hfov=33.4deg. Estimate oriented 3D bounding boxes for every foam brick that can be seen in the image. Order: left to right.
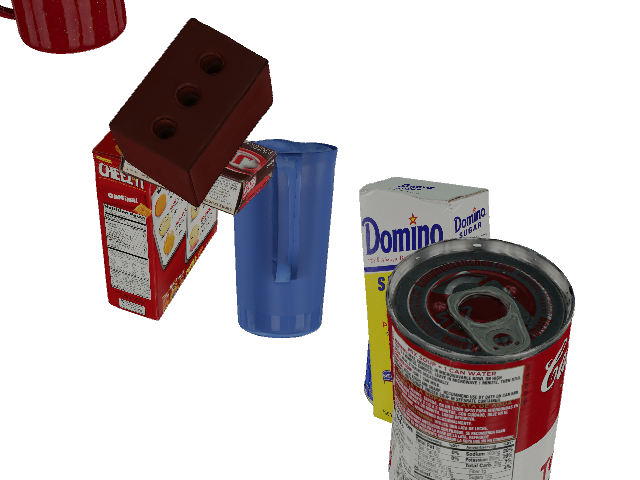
[{"bbox_3d":[-0.069,-0.069,0.581,0.053,0.078,0.051,31,-14,10],"label":"foam brick"}]

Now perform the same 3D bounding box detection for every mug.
[{"bbox_3d":[-0.201,-0.190,0.788,0.117,0.081,0.093,-2,36,1],"label":"mug"}]

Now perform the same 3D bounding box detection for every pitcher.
[{"bbox_3d":[-0.048,-0.003,1.336,0.145,0.243,0.148,11,14,38],"label":"pitcher"}]

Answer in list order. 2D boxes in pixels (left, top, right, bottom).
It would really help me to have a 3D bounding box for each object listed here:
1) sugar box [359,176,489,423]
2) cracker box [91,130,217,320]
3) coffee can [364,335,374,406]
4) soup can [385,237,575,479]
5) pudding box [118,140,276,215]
[{"bbox_3d":[0.074,0.048,0.747,0.048,0.176,0.094,-18,18,-36],"label":"sugar box"},{"bbox_3d":[-0.171,-0.049,1.135,0.072,0.214,0.164,16,43,12],"label":"cracker box"},{"bbox_3d":[0.094,0.078,0.957,0.103,0.140,0.103,2,28,-1],"label":"coffee can"},{"bbox_3d":[0.059,0.060,0.415,0.068,0.102,0.068,-2,37,1],"label":"soup can"},{"bbox_3d":[-0.105,-0.069,0.927,0.113,0.039,0.090,19,24,9],"label":"pudding box"}]
